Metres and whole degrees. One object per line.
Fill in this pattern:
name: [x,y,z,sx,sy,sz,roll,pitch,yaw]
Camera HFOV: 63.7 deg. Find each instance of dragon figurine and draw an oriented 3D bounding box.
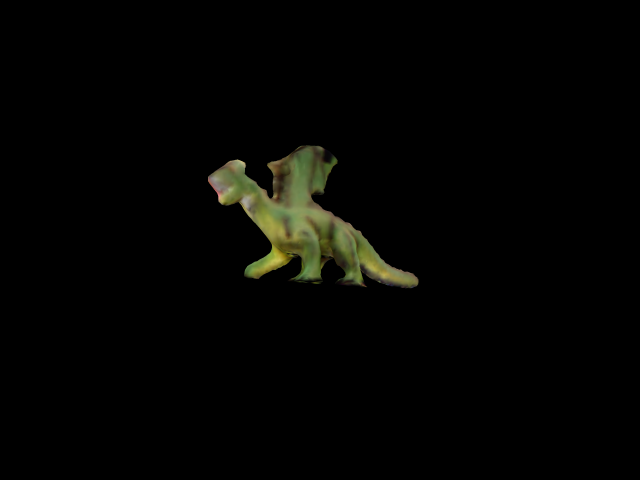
dragon figurine: [0.003,-0.043,0.850,0.410,0.245,0.121,6,-12,-35]
